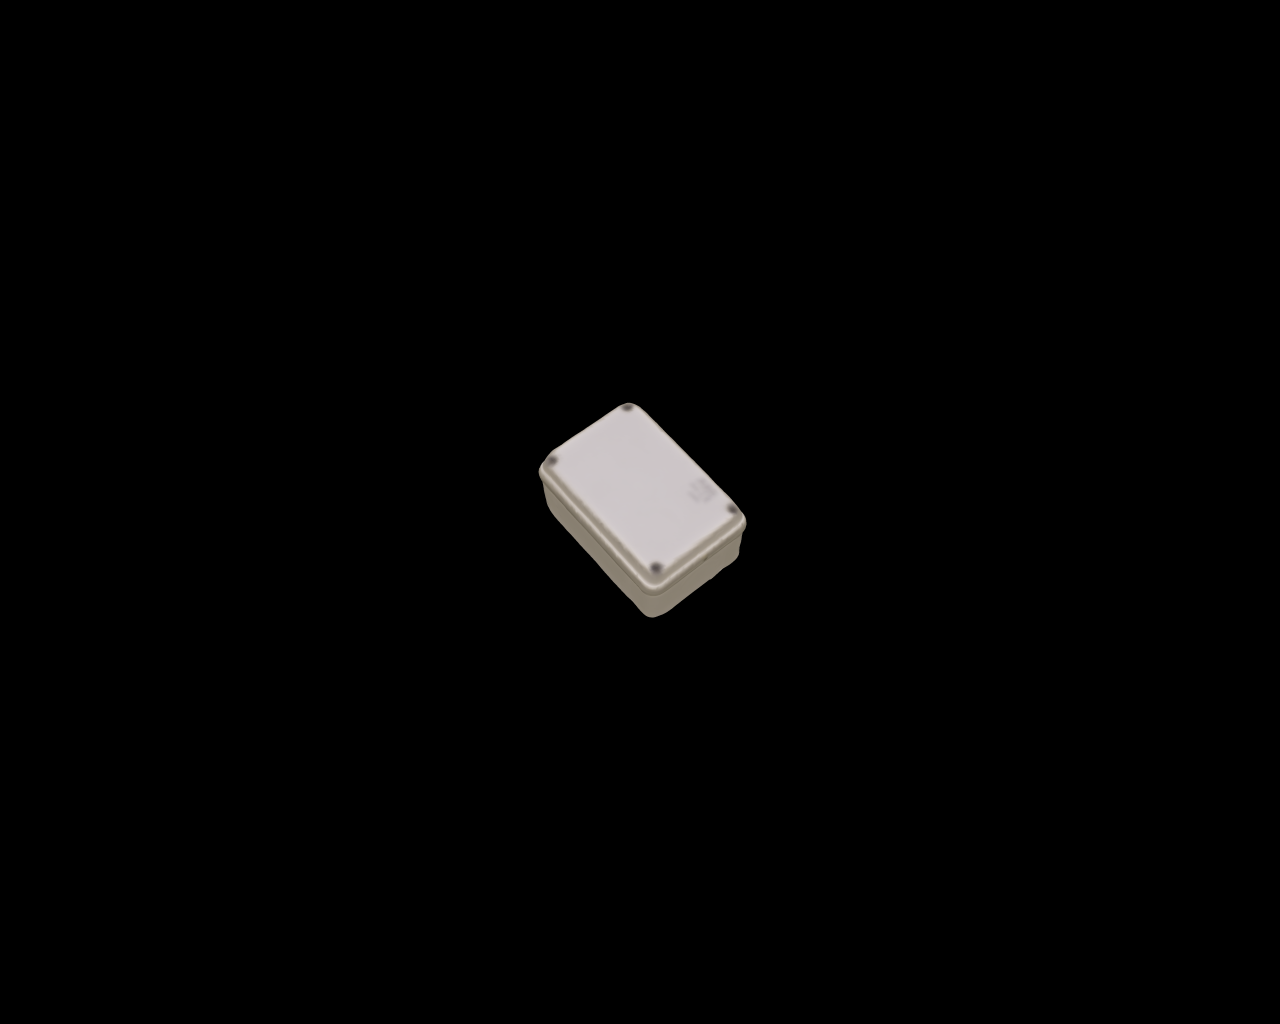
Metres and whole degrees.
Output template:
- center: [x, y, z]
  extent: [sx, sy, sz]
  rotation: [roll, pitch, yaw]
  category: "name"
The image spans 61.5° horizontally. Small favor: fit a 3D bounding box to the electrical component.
- center: [0.001, -0.003, 0.650]
  extent: [0.078, 0.113, 0.057]
  rotation: [-36, -24, -18]
  category: "electrical component"
